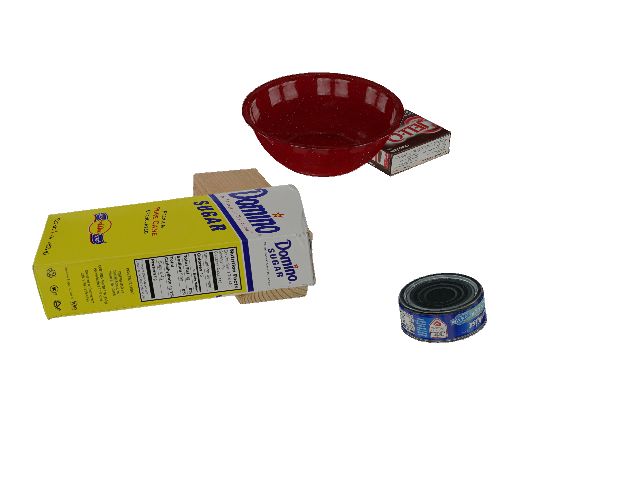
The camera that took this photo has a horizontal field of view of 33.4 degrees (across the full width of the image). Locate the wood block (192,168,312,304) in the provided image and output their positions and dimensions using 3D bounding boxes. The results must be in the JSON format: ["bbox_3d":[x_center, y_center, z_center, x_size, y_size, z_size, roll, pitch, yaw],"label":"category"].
[{"bbox_3d":[-0.091,-0.010,1.351,0.090,0.090,0.206,-6,27,-22],"label":"wood block"}]

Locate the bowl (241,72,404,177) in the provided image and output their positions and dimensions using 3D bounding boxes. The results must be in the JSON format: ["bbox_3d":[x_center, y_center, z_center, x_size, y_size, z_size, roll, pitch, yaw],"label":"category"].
[{"bbox_3d":[0.002,-0.110,1.073,0.162,0.055,0.162,1,35,-1],"label":"bowl"}]

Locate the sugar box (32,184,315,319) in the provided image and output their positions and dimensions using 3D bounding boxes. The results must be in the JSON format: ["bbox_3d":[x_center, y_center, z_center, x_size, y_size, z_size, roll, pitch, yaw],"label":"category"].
[{"bbox_3d":[-0.096,0.005,0.714,0.176,0.048,0.093,-10,24,-3],"label":"sugar box"}]

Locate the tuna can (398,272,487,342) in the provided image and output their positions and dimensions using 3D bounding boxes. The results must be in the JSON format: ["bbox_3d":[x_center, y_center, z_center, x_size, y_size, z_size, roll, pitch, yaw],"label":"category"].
[{"bbox_3d":[0.120,0.065,1.054,0.086,0.034,0.086,-8,25,3],"label":"tuna can"}]

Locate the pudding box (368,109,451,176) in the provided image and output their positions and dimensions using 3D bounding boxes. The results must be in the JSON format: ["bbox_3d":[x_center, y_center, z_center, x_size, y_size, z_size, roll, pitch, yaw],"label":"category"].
[{"bbox_3d":[0.108,-0.134,1.456,0.113,0.039,0.090,-25,40,-30],"label":"pudding box"}]
